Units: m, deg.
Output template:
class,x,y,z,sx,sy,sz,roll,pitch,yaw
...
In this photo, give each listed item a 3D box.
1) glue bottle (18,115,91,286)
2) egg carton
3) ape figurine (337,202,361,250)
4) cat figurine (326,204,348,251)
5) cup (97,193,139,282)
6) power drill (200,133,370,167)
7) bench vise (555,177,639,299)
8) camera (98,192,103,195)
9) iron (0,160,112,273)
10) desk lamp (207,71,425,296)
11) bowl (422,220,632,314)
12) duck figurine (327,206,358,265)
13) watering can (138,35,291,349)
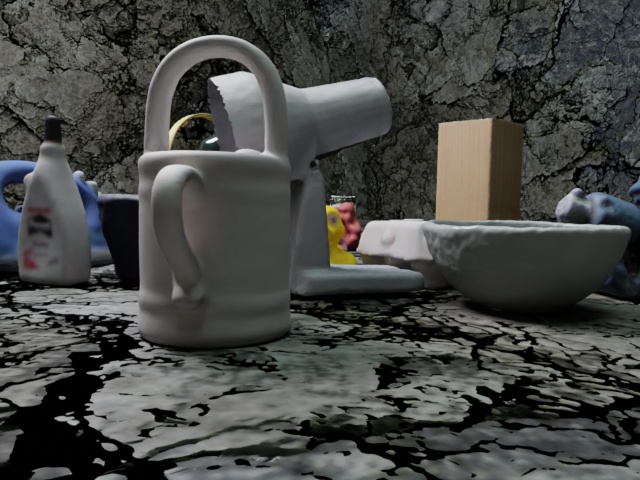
class,x,y,z,sx,sy,sz,roll,pitch,yaw
glue bottle,-0.276,-0.041,0.593,0.078,0.173,0.037,2,4,21
egg carton,0.115,0.013,0.656,0.107,0.069,0.149,-1,4,-32
ape figurine,0.048,-0.026,1.101,0.076,0.092,0.077,-2,5,-42
cat figurine,-0.005,-0.033,0.984,0.067,0.118,0.128,3,4,32
cup,-0.188,-0.002,0.613,0.092,0.095,0.117,-1,4,-27
power drill,-0.039,-0.064,0.747,0.229,0.208,0.075,1,4,-7
bench vise,0.346,-0.052,0.564,0.208,0.220,0.121,-1,4,-25
camera,-0.359,-0.026,0.915,0.144,0.101,0.136,-2,5,-39
iron,-0.354,-0.035,0.732,0.118,0.141,0.259,3,4,29
desk lamp,-0.008,-0.055,0.561,0.203,0.213,0.117,0,4,-16
bowl,0.172,0.022,0.493,0.167,0.075,0.167,1,4,0
duck figurine,0.006,0.002,0.672,0.077,0.086,0.105,2,4,11
watering can,-0.070,-0.035,0.387,0.101,0.194,0.172,0,4,-14
